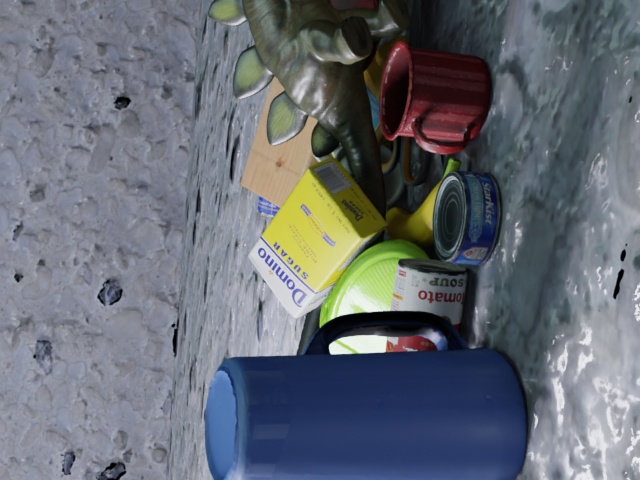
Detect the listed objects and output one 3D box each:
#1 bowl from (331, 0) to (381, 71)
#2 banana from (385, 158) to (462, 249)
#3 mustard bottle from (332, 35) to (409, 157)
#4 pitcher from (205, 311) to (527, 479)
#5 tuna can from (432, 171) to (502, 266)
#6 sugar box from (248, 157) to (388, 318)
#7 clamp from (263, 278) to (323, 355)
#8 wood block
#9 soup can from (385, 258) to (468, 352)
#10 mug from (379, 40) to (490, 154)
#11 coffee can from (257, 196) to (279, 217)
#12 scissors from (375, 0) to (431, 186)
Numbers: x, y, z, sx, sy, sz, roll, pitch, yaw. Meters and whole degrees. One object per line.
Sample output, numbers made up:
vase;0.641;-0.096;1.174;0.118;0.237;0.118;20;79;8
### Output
bowl;0.016;-0.249;1.166;0.162;0.055;0.162;17;117;36
banana;0.103;-0.022;1.088;0.069;0.037;0.198;-69;11;-18
mustard bottle;0.063;-0.160;1.221;0.096;0.058;0.192;65;152;28
pitcher;0.033;0.143;0.877;0.149;0.242;0.145;-145;61;-66
tuna can;0.131;-0.020;0.967;0.086;0.033;0.086;-176;90;-76
sugar box;-0.007;0.002;1.111;0.093;0.048;0.176;53;139;14
clamp;0.000;0.039;1.216;0.210;0.036;0.165;-58;39;29
wood block;-0.017;-0.150;1.358;0.091;0.090;0.206;30;114;26
soup can;0.099;0.073;0.998;0.068;0.068;0.102;-147;63;-74
mug;0.109;-0.127;0.993;0.093;0.081;0.117;110;159;-47
coffee can;-0.031;-0.103;1.494;0.103;0.102;0.140;-139;55;-73
scissors;0.084;-0.156;1.146;0.096;0.016;0.202;-10;83;52
